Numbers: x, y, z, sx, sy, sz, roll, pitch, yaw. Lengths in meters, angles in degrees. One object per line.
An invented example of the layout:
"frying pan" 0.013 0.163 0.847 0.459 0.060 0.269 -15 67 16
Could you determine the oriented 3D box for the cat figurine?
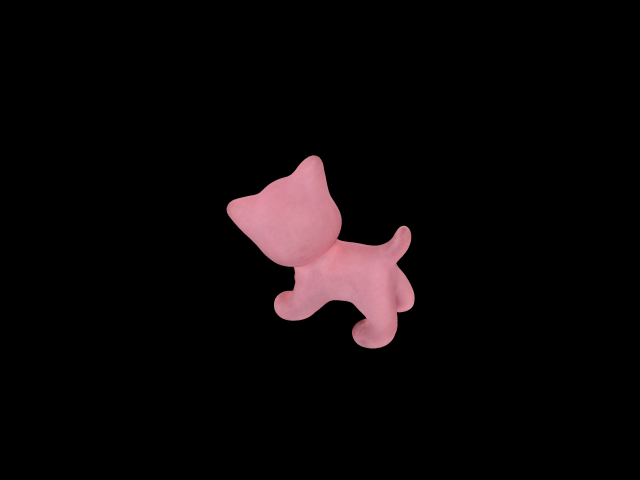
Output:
"cat figurine" 0.004 0.001 0.400 0.127 0.118 0.067 13 38 18
